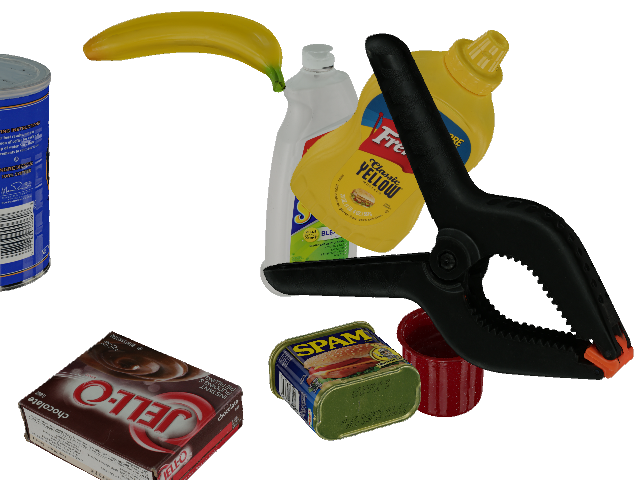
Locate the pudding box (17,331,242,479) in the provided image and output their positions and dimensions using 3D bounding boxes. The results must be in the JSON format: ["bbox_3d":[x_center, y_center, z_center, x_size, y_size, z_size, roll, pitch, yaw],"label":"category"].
[{"bbox_3d":[-0.120,0.111,0.680,0.114,0.039,0.089,17,34,27],"label":"pudding box"}]

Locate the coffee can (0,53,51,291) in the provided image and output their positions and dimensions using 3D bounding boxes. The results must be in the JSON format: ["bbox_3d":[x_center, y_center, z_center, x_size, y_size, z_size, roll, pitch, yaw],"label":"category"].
[{"bbox_3d":[-0.236,-0.048,0.725,0.103,0.140,0.103,5,22,-2],"label":"coffee can"}]

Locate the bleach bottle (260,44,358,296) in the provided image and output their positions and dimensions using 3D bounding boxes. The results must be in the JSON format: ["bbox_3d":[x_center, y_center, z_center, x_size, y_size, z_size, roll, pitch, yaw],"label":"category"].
[{"bbox_3d":[-0.011,-0.071,1.074,0.102,0.251,0.068,-9,28,-18],"label":"bleach bottle"}]

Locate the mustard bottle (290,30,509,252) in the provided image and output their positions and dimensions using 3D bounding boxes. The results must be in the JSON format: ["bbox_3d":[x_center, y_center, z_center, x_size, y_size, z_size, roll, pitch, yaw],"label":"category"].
[{"bbox_3d":[0.066,-0.076,0.753,0.192,0.096,0.058,-47,11,38],"label":"mustard bottle"}]

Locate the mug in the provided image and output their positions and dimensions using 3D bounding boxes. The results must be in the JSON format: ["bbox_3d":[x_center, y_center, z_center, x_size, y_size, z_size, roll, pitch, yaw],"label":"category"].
[{"bbox_3d":[0.132,0.119,1.092,0.093,0.081,0.117,20,39,32],"label":"mug"}]

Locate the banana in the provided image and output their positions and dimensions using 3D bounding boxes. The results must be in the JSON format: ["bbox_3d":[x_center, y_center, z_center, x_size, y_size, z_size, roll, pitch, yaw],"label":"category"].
[{"bbox_3d":[-0.114,-0.178,0.954,0.198,0.037,0.069,10,46,17],"label":"banana"}]

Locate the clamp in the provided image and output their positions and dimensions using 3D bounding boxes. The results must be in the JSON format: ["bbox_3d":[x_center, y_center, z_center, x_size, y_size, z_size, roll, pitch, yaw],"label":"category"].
[{"bbox_3d":[0.073,-0.003,0.564,0.210,0.165,0.036,29,25,25],"label":"clamp"}]

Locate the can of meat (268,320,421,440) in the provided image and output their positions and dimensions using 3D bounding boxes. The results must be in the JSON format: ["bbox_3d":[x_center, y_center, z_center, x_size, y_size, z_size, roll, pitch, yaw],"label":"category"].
[{"bbox_3d":[0.021,0.115,0.878,0.102,0.057,0.084,-12,25,-24],"label":"can of meat"}]
